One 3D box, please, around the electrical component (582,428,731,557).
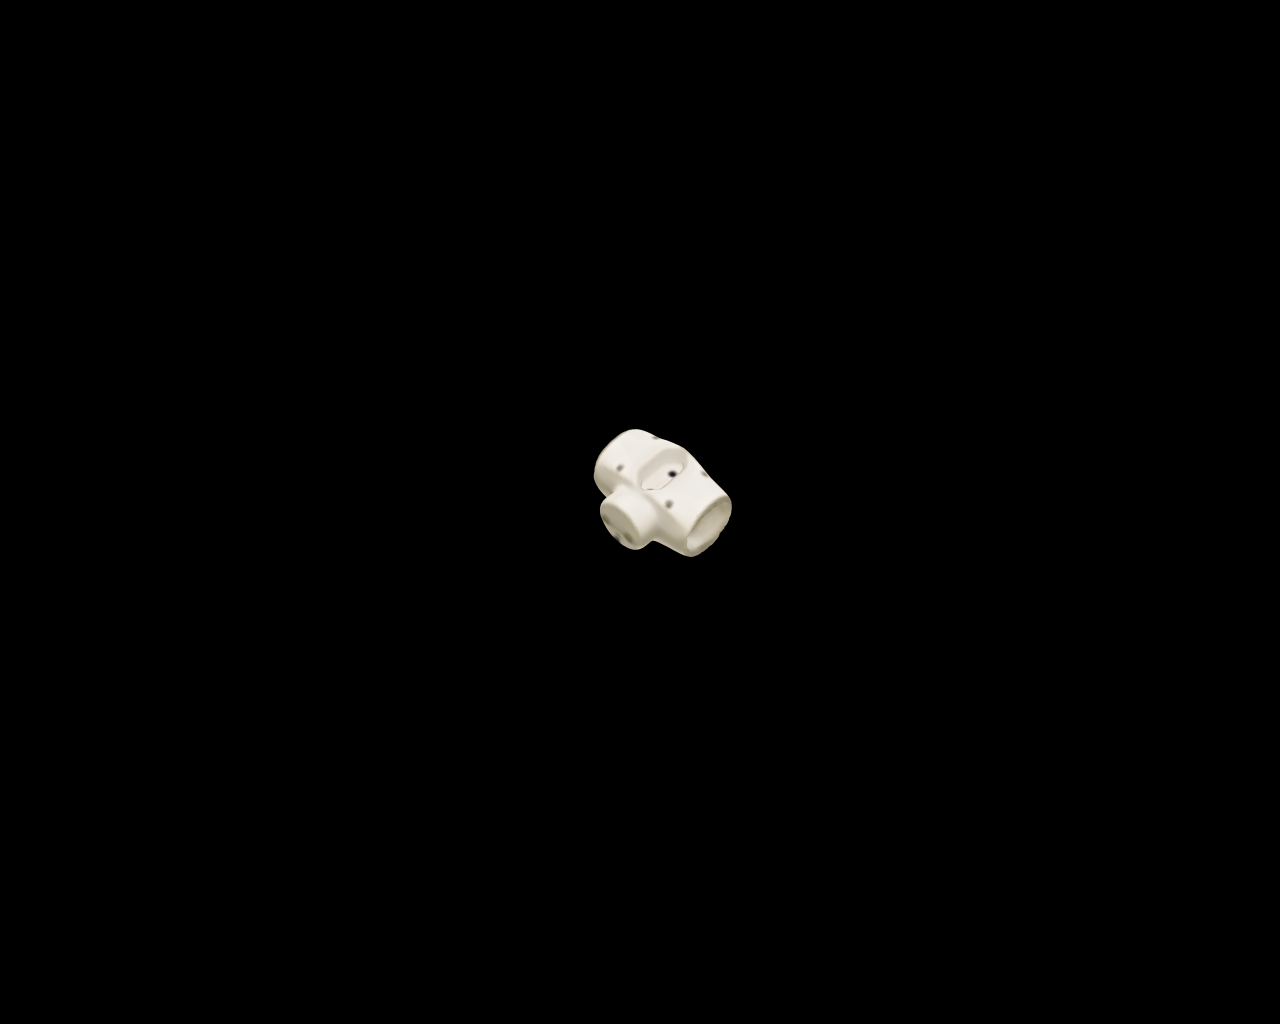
[{"bbox_3d":[0.001,-0.003,0.650,0.079,0.043,0.077,-39,63,-25],"label":"electrical component"}]
